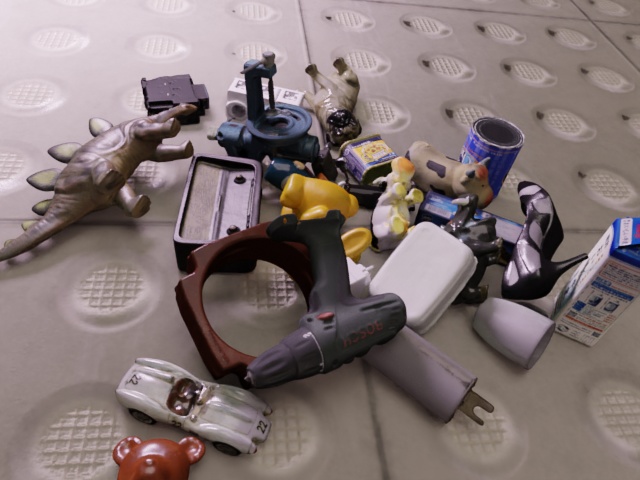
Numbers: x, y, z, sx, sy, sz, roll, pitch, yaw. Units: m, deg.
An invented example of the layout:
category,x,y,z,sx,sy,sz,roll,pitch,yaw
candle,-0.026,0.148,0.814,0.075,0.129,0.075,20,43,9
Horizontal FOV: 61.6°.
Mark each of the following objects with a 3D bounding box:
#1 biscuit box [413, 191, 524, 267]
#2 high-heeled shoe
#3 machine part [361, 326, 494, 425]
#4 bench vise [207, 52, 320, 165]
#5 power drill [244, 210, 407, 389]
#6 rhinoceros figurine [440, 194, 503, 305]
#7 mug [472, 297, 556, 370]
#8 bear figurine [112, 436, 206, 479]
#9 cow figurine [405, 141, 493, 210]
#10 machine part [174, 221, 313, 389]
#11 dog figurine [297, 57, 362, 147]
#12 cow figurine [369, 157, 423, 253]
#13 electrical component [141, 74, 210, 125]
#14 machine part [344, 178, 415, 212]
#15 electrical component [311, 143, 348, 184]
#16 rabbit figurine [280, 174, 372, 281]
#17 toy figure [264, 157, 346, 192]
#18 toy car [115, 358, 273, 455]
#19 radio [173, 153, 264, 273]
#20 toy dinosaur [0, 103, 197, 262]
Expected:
category,x,y,z,sx,sy,sz,roll,pitch,yaw
biscuit box,0.274,-0.018,0.976,0.203,0.062,0.059,22,48,11
high-heeled shoe,0.338,-0.002,0.904,0.145,0.086,0.249,-25,35,11
machine part,0.130,0.174,0.759,0.243,0.079,0.079,34,50,21
bench vise,-0.108,-0.228,0.977,0.224,0.240,0.129,20,48,19
power drill,-0.008,0.067,0.699,0.232,0.086,0.207,-9,66,-24
rhinoceros figurine,0.245,0.017,0.895,0.112,0.073,0.190,9,77,21
mug,0.300,0.128,0.831,0.107,0.080,0.109,30,54,31
bear figurine,-0.182,0.290,0.561,0.120,0.131,0.196,8,52,-7
cow figurine,0.246,-0.123,1.027,0.085,0.127,0.195,-32,57,-30
machine part,-0.085,0.090,0.755,0.201,0.087,0.201,-23,77,-27
dog figurine,0.056,-0.290,1.186,0.172,0.121,0.191,-23,69,-25
cow figurine,0.129,-0.062,0.958,0.068,0.098,0.167,22,60,-27
electrical component,-0.306,-0.298,1.142,0.134,0.058,0.115,-11,52,-19
machine part,0.110,-0.087,1.031,0.139,0.039,0.084,2,55,-11
electrical component,0.021,-0.134,1.041,0.045,0.078,0.102,-2,35,23
rabbit figurine,-0.002,-0.003,0.899,0.162,0.121,0.173,17,60,-7
toy figure,-0.023,-0.098,0.972,0.154,0.064,0.058,23,62,-12
toy car,-0.159,0.211,0.686,0.202,0.056,0.073,17,46,7
radio,-0.166,-0.049,0.918,0.131,0.073,0.230,4,46,-6
toy dinosaur,-0.373,-0.103,0.898,0.199,0.104,0.471,15,51,29
